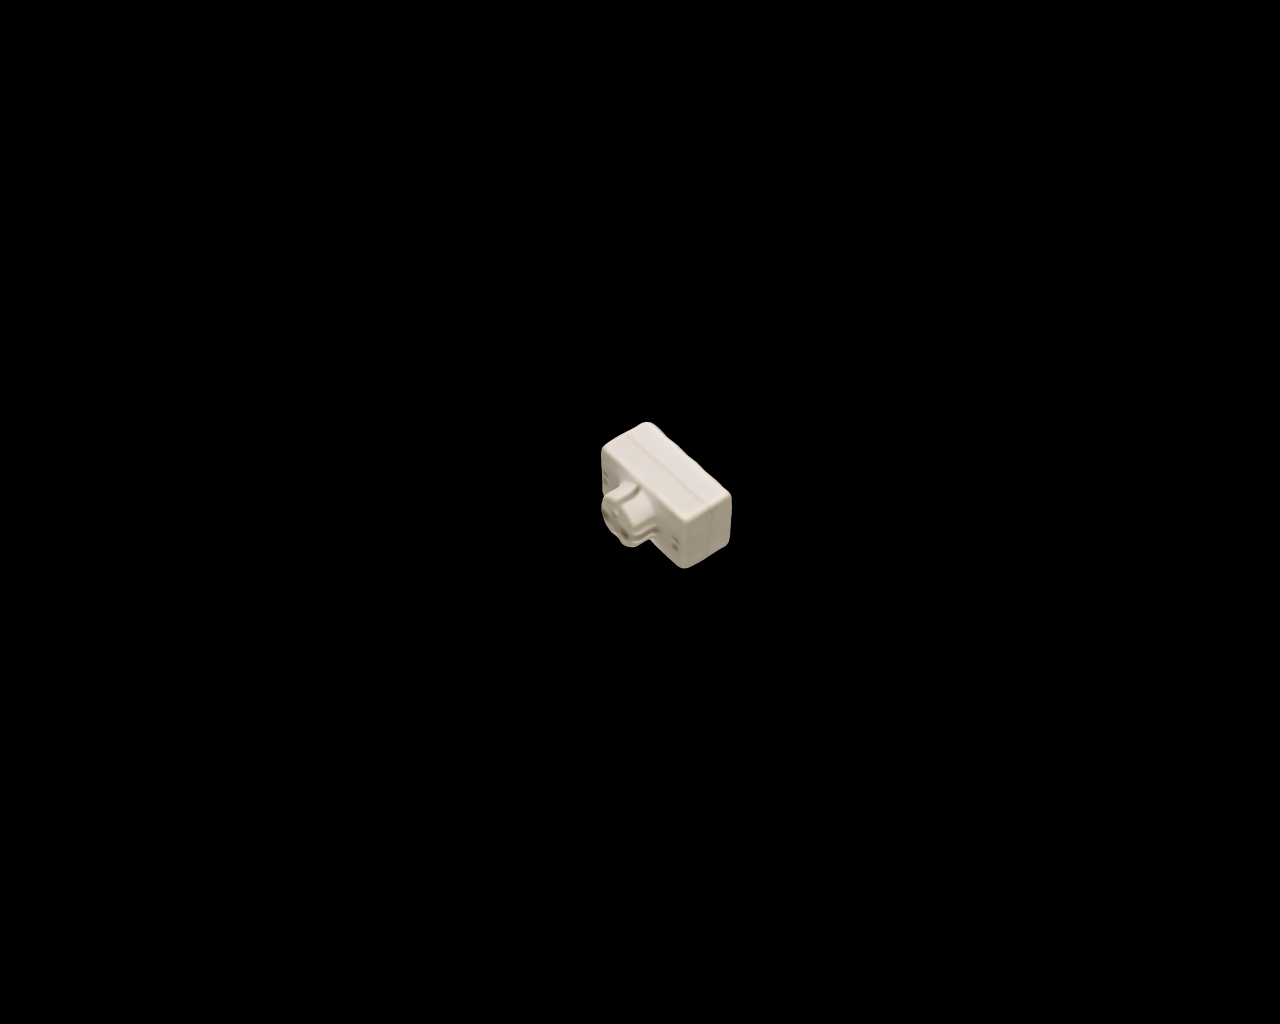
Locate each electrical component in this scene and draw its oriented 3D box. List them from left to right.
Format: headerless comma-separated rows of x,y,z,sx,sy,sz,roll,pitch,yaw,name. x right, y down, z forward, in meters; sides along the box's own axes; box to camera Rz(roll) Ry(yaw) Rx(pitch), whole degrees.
0.001,-0.003,0.650,0.076,0.047,0.083,-30,54,-24,electrical component
